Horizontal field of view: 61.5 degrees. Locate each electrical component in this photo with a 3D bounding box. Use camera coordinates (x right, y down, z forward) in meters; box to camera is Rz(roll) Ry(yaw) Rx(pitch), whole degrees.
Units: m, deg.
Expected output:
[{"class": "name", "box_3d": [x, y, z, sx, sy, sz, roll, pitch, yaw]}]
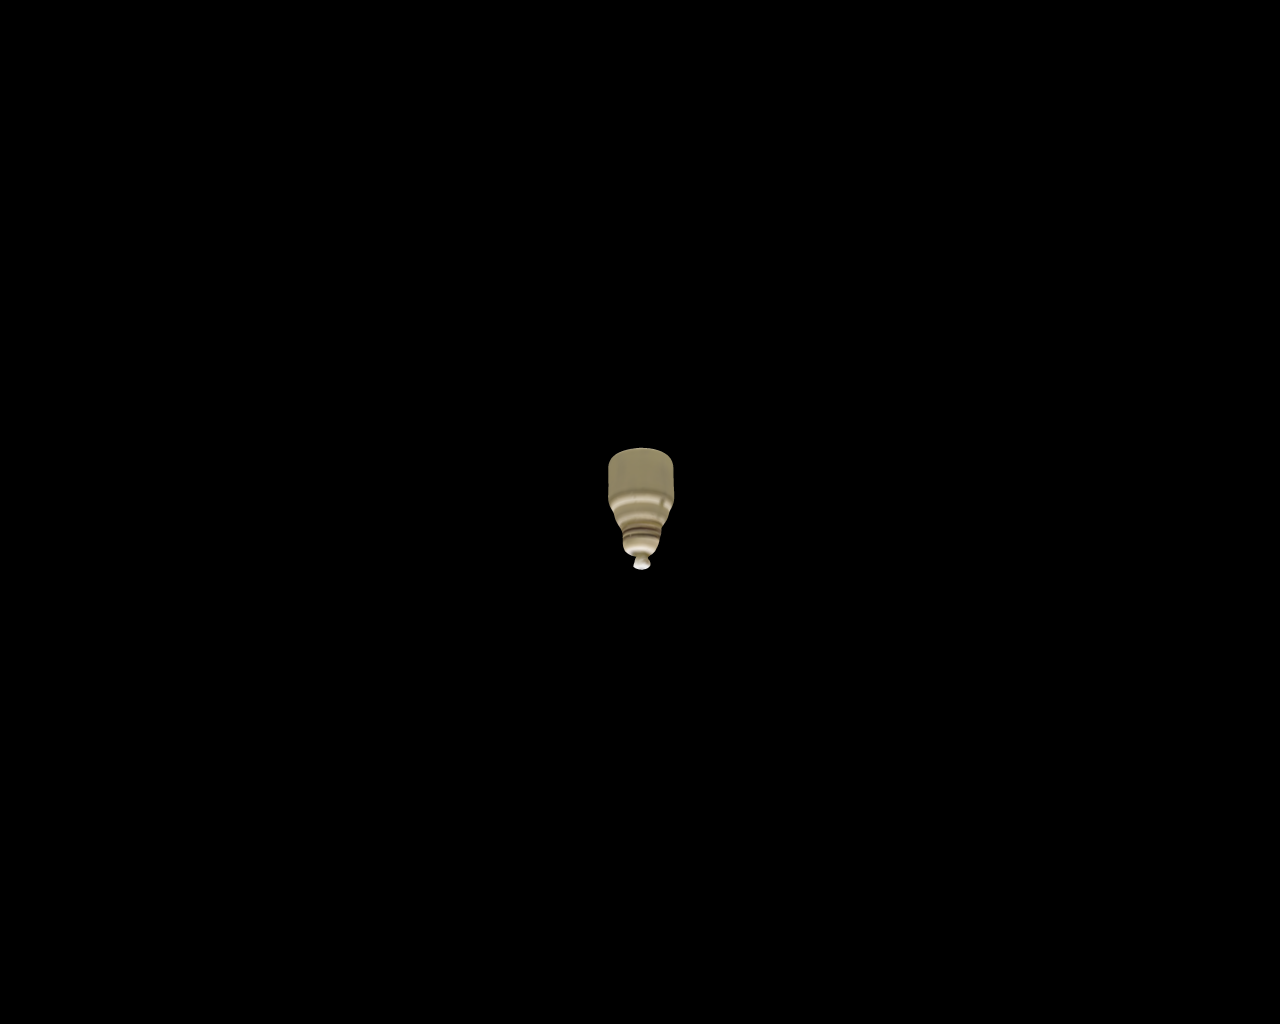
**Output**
[{"class": "electrical component", "box_3d": [0.001, -0.003, 0.650, 0.040, 0.078, 0.040, 0, -23, 0]}]
